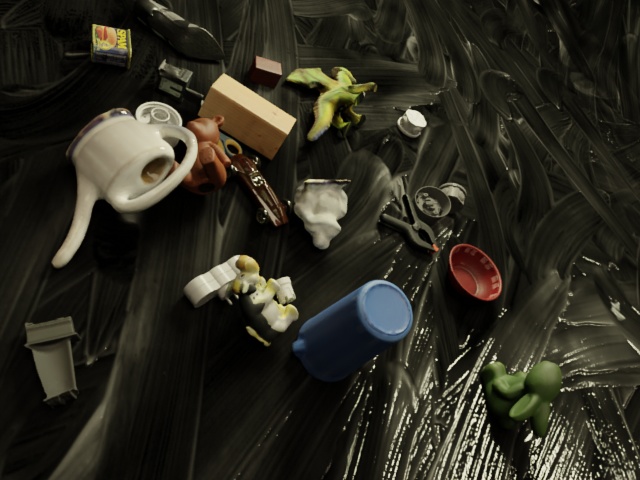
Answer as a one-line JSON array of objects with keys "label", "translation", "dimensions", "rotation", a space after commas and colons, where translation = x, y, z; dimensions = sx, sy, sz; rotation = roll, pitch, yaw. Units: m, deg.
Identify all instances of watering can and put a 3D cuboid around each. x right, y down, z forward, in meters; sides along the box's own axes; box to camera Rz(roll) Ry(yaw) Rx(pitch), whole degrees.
[{"label": "watering can", "translation": [-0.398, -0.120, 0.970], "dimensions": [0.227, 0.102, 0.352], "rotation": [38, 68, 23]}]

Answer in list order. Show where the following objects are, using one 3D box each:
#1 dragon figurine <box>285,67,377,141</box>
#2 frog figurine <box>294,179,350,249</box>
[{"label": "dragon figurine", "translation": [0.007, -0.410, 1.468], "dimensions": [0.244, 0.119, 0.417], "rotation": [32, 42, 19]}, {"label": "frog figurine", "translation": [0.004, -0.060, 1.193], "dimensions": [0.138, 0.123, 0.159], "rotation": [-3, 95, -47]}]
